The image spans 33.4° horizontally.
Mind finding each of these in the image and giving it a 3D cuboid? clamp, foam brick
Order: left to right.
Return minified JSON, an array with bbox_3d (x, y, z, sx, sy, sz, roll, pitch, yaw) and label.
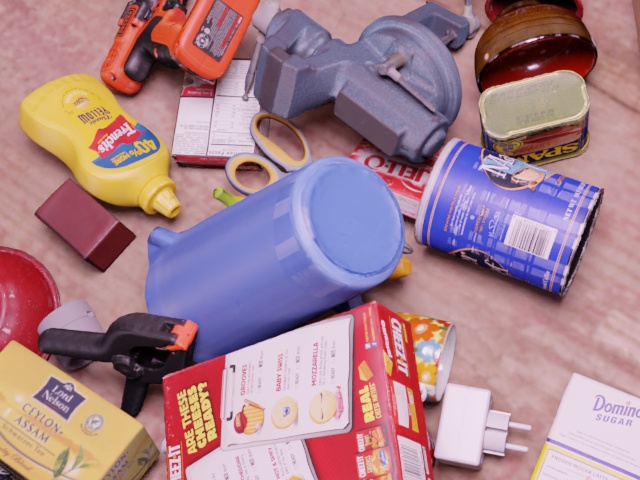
[{"bbox_3d":[-0.234,-0.015,1.066,0.078,0.053,0.051,39,84,19],"label":"foam brick"},{"bbox_3d":[-0.177,0.099,0.950,0.120,0.172,0.039,34,47,-20],"label":"clamp"}]

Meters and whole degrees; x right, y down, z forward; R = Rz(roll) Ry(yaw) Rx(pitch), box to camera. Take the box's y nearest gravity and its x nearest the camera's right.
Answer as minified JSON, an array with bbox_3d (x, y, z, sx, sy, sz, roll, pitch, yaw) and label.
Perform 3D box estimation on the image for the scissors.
[{"bbox_3d":[-0.011,-0.037,1.023,0.096,0.016,0.202,-38,79,-11],"label":"scissors"}]

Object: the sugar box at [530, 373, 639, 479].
[{"bbox_3d":[0.224,0.211,0.899,0.093,0.048,0.176,22,75,18],"label":"sugar box"}]

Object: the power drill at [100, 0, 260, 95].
[{"bbox_3d":[-0.135,-0.228,1.062,0.188,0.057,0.184,14,78,56],"label":"power drill"}]

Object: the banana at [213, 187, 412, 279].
[{"bbox_3d":[-0.007,0.001,1.004,0.198,0.069,0.037,20,89,9],"label":"banana"}]

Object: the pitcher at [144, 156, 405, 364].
[{"bbox_3d":[-0.032,0.026,0.908,0.243,0.149,0.145,-28,67,51],"label":"pitcher"}]

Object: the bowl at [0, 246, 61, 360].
[{"bbox_3d":[-0.343,0.076,1.061,0.162,0.055,0.162,-3,73,11],"label":"bowl"}]

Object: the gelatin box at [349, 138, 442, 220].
[{"bbox_3d":[0.073,-0.065,1.012,0.089,0.030,0.073,22,53,18],"label":"gelatin box"}]

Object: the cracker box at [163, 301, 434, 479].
[{"bbox_3d":[-0.020,0.162,0.855,0.214,0.072,0.164,-22,58,26],"label":"cracker box"}]

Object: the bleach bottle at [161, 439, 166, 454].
[{"bbox_3d":[-0.029,0.229,0.937,0.251,0.068,0.102,25,56,24],"label":"bleach bottle"}]

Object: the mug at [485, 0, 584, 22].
[{"bbox_3d":[0.198,-0.257,1.022,0.117,0.093,0.081,16,69,-14],"label":"mug"}]

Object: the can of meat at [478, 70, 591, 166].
[{"bbox_3d":[0.197,-0.110,0.984,0.102,0.084,0.057,-14,70,8],"label":"can of meat"}]

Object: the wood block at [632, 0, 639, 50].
[{"bbox_3d":[0.343,-0.164,0.967,0.091,0.090,0.206,-6,72,12],"label":"wood block"}]

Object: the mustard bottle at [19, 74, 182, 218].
[{"bbox_3d":[-0.208,-0.087,1.069,0.192,0.058,0.096,42,47,20],"label":"mustard bottle"}]

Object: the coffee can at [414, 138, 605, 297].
[{"bbox_3d":[0.168,-0.021,0.953,0.140,0.102,0.103,21,78,17],"label":"coffee can"}]

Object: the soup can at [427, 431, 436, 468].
[{"bbox_3d":[0.062,0.177,0.915,0.068,0.102,0.068,-3,72,10],"label":"soup can"}]

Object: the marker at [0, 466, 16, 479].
[{"bbox_3d":[-0.311,0.221,1.016,0.121,0.020,0.020,32,82,30],"label":"marker"}]

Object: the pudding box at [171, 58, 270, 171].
[{"bbox_3d":[-0.097,-0.128,1.079,0.090,0.039,0.113,4,77,11],"label":"pudding box"}]
